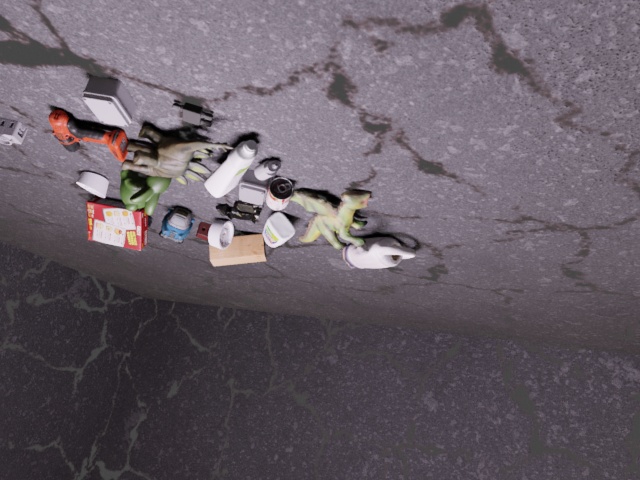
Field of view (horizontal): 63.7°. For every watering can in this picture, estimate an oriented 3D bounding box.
[{"bbox_3d":[0.169,0.039,1.712,0.223,0.105,0.347,-8,170,42],"label":"watering can"}]

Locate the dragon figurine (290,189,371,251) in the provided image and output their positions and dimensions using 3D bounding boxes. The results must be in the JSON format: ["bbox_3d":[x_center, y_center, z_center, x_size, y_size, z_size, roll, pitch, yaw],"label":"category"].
[{"bbox_3d":[0.005,-0.079,1.570,0.408,0.125,0.239,-10,134,44],"label":"dragon figurine"}]
